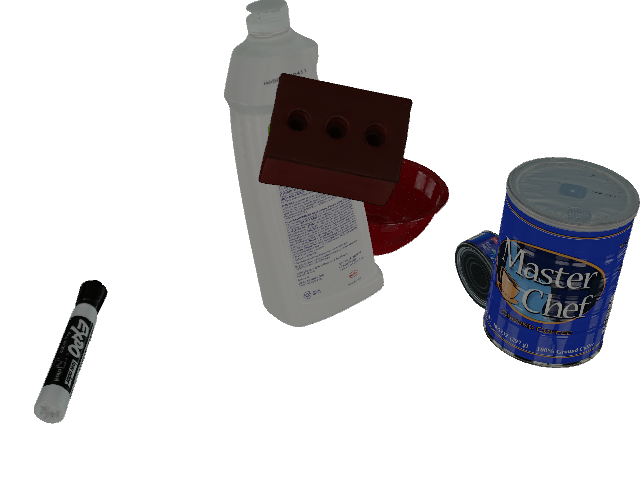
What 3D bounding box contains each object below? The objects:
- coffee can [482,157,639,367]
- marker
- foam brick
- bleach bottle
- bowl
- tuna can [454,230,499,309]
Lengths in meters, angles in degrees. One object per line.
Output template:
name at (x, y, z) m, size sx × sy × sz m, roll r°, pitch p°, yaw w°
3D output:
coffee can at (0.193, 0.018, 0.870) m, size 0.103 × 0.140 × 0.103 m, roll 3°, pitch 34°, yaw -2°
marker at (-0.159, 0.067, 0.688) m, size 0.020 × 0.020 × 0.121 m, roll 0°, pitch 38°, yaw 5°
foam brick at (0.008, -0.057, 0.613) m, size 0.078 × 0.053 × 0.051 m, roll 10°, pitch -14°, yaw -2°
bleach bottle at (-0.015, -0.061, 0.818) m, size 0.102 × 0.251 × 0.068 m, roll -25°, pitch 33°, yaw -27°
bowl at (0.040, -0.030, 1.032) m, size 0.162 × 0.055 × 0.162 m, roll 3°, pitch 28°, yaw -2°
tuna can at (0.188, 0.034, 1.199) m, size 0.033 × 0.086 × 0.086 m, roll -24°, pitch 9°, yaw -20°
